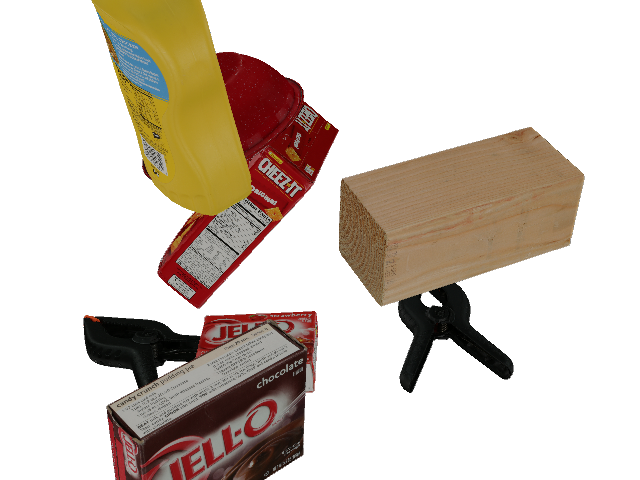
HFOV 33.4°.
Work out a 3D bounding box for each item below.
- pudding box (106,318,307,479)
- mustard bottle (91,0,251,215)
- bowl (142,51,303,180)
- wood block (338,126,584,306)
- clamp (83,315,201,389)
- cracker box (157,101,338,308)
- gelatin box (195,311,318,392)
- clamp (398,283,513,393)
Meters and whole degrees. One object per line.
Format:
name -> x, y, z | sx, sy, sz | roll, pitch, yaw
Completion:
pudding box -> -0.060, 0.106, 0.593 | 0.113, 0.090, 0.039 | -29, 49, -33
mustard bottle -> -0.096, -0.111, 0.652 | 0.058, 0.191, 0.096 | -31, 46, -18
bowl -> -0.099, -0.120, 0.949 | 0.162, 0.055, 0.162 | -20, 33, 13
wood block -> 0.129, -0.025, 0.997 | 0.205, 0.090, 0.091 | -17, 43, -20
clamp -> -0.179, 0.116, 1.093 | 0.210, 0.036, 0.164 | 11, 18, 31
cracker box -> -0.083, -0.045, 1.211 | 0.072, 0.214, 0.164 | 39, 27, -9
gelatin box -> -0.047, 0.084, 0.803 | 0.089, 0.030, 0.073 | -2, 26, 3
clamp -> 0.140, 0.094, 1.157 | 0.120, 0.171, 0.039 | 3, -44, -6
